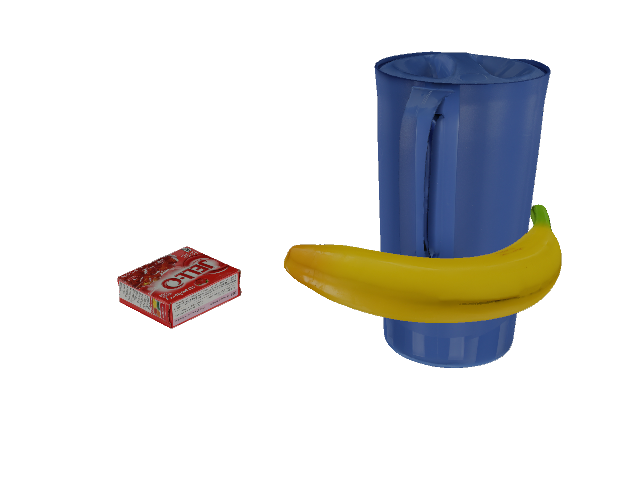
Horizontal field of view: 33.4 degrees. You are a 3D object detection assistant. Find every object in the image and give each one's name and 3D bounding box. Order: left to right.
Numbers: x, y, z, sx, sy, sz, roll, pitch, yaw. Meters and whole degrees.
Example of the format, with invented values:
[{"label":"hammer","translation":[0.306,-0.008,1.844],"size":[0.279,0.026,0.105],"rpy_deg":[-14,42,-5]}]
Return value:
[{"label":"gelatin box","translation":[-0.128,0.041,0.976],"size":[0.073,0.030,0.089],"rpy_deg":[22,34,37]},{"label":"pitcher","translation":[0.102,-0.023,0.845],"size":[0.149,0.243,0.145],"rpy_deg":[-7,21,-20]},{"label":"banana","translation":[0.075,0.019,0.618],"size":[0.197,0.037,0.070],"rpy_deg":[-8,38,-33]}]
